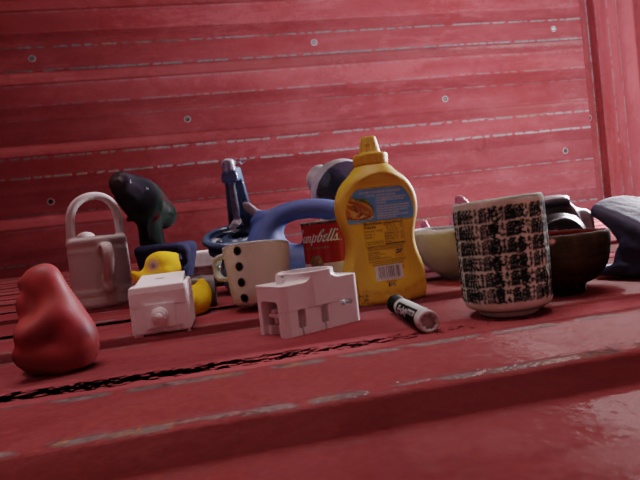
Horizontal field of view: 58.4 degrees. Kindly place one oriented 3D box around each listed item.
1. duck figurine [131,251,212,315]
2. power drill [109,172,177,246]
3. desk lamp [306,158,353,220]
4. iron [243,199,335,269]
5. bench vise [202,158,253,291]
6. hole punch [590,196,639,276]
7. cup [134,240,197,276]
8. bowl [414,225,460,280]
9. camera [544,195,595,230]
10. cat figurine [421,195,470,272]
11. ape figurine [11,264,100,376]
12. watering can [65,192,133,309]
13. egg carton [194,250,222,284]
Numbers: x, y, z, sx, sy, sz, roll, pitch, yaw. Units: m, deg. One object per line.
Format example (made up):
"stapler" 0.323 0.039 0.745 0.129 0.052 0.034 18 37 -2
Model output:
"duck figurine" -0.191 0.056 0.727 0.105 0.086 0.077 -8 2 -32
"power drill" -0.285 -0.002 0.952 0.075 0.208 0.229 -7 2 -1
"desk lamp" 0.027 -0.045 1.097 0.118 0.213 0.203 -7 2 -18
"iron" 0.007 0.003 0.814 0.258 0.141 0.119 -6 2 9
"bench vise" -0.148 -0.025 0.991 0.122 0.220 0.207 -7 2 -17
"hole punch" 0.368 -0.007 0.628 0.109 0.091 0.100 -8 2 -29
"cup" -0.219 0.051 0.853 0.092 0.095 0.117 -8 3 -39
"bowl" 0.206 0.015 0.789 0.167 0.075 0.167 -6 2 0
"camera" 0.329 -0.014 0.836 0.143 0.101 0.137 -6 2 18
"cat figurine" 0.218 -0.012 0.909 0.127 0.118 0.067 -5 2 34
"ape figurine" -0.229 0.066 0.482 0.076 0.092 0.078 -6 2 12
"watering can" -0.386 0.016 0.984 0.172 0.194 0.101 -5 3 35
"egg carton" -0.226 0.055 1.147 0.150 0.069 0.107 -7 2 -7
